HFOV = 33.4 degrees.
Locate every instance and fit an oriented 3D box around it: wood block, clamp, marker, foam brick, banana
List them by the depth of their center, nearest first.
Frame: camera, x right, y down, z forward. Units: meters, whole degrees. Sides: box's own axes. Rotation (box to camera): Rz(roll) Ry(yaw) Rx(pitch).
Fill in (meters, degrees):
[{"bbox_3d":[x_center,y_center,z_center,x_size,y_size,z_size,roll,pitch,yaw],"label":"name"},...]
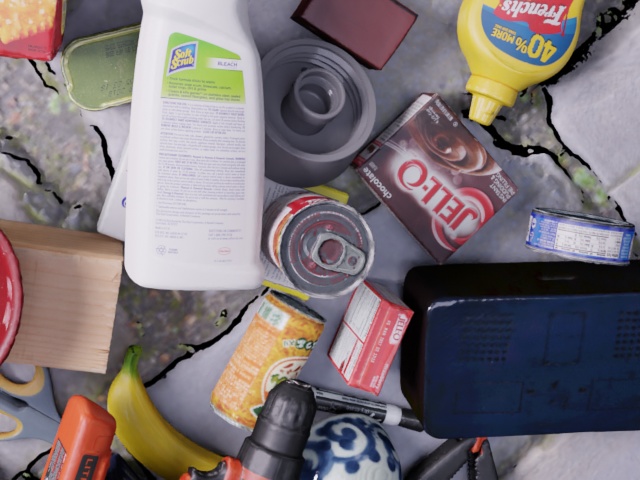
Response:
[{"bbox_3d":[-0.255,0.033,0.788,0.206,0.090,0.091,9,99,-13],"label":"wood block"},{"bbox_3d":[0.025,-0.172,0.825,0.078,0.053,0.051,31,93,-13],"label":"foam brick"},{"bbox_3d":[-0.106,0.169,0.860,0.070,0.037,0.197,-35,115,22],"label":"banana"},{"bbox_3d":[0.036,0.143,0.901,0.121,0.020,0.020,14,97,-13],"label":"marker"},{"bbox_3d":[0.110,0.265,0.928,0.164,0.036,0.210,24,94,-15],"label":"clamp"}]

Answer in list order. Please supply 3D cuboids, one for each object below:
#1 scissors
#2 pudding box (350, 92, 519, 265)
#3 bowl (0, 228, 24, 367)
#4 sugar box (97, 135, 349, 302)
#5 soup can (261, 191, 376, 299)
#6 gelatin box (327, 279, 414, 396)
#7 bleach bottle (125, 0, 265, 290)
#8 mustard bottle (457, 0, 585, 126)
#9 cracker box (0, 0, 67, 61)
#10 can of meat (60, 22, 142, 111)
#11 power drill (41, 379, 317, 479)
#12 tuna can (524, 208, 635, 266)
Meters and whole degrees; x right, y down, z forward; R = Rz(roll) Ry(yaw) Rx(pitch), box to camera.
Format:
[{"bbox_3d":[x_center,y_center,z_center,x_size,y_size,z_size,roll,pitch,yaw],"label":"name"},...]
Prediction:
[{"bbox_3d":[-0.200,0.141,0.856,0.201,0.016,0.096,20,95,-15],"label":"scissors"},{"bbox_3d":[0.092,-0.050,0.867,0.090,0.039,0.113,-44,106,-1],"label":"pudding box"},{"bbox_3d":[-0.277,0.031,0.707,0.162,0.055,0.162,-2,101,-10],"label":"bowl"},{"bbox_3d":[-0.076,-0.024,0.836,0.176,0.048,0.093,20,94,-11],"label":"sugar box"},{"bbox_3d":[-0.005,0.001,0.775,0.068,0.102,0.068,-1,98,-11],"label":"soup can"},{"bbox_3d":[0.040,0.076,0.853,0.030,0.089,0.073,21,95,-14],"label":"gelatin box"},{"bbox_3d":[-0.077,-0.093,0.730,0.102,0.068,0.251,1,107,-21],"label":"bleach bottle"},{"bbox_3d":[0.163,-0.183,0.847,0.096,0.058,0.192,20,96,-14],"label":"mustard bottle"},{"bbox_3d":[-0.196,-0.231,0.713,0.072,0.164,0.214,8,99,-15],"label":"cracker box"},{"bbox_3d":[-0.139,-0.129,0.784,0.102,0.084,0.057,-16,103,-8],"label":"can of meat"},{"bbox_3d":[-0.103,0.174,0.792,0.187,0.057,0.184,20,89,-24],"label":"power drill"},{"bbox_3d":[0.213,-0.003,0.875,0.086,0.086,0.034,7,97,-12],"label":"tuna can"}]
